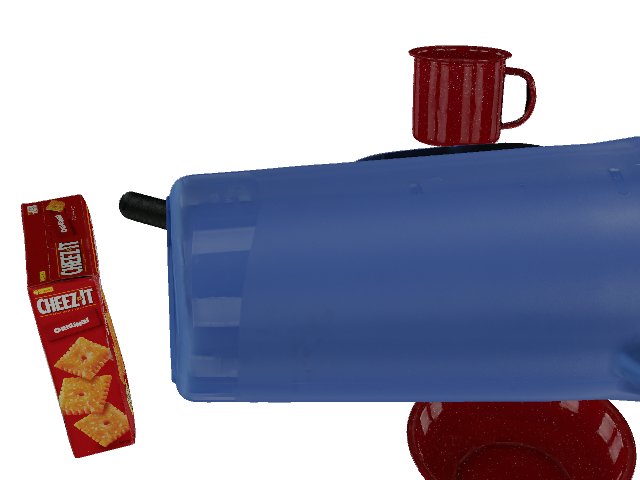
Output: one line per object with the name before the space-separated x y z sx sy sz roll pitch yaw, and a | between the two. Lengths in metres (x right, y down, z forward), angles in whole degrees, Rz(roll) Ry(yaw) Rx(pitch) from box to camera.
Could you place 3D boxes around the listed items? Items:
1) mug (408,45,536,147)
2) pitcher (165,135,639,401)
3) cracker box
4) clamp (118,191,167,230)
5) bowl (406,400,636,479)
mug | 0.137 -0.131 0.974 0.117 0.081 0.093 4 18 12
pitcher | 0.047 0.012 0.529 0.242 0.145 0.149 -2 -6 -8
cracker box | -0.246 0.085 1.085 0.072 0.214 0.164 -12 33 -11
clamp | -0.086 -0.016 0.962 0.172 0.039 0.120 26 32 36
bowl | 0.142 0.160 0.775 0.162 0.055 0.162 -1 35 0
